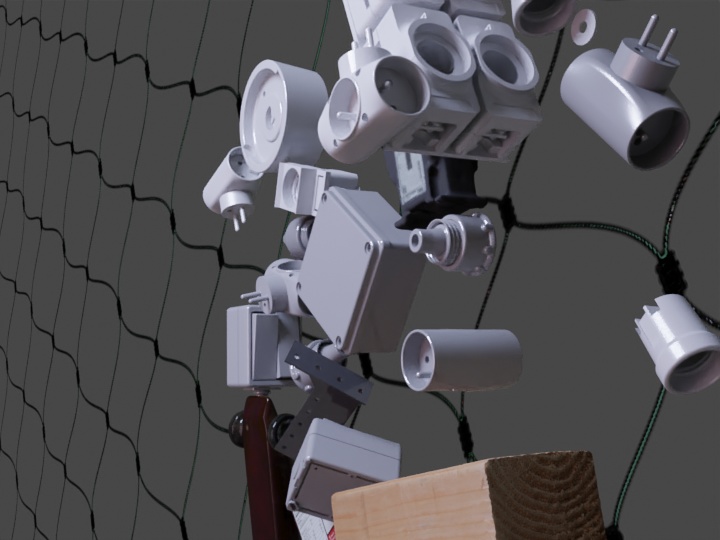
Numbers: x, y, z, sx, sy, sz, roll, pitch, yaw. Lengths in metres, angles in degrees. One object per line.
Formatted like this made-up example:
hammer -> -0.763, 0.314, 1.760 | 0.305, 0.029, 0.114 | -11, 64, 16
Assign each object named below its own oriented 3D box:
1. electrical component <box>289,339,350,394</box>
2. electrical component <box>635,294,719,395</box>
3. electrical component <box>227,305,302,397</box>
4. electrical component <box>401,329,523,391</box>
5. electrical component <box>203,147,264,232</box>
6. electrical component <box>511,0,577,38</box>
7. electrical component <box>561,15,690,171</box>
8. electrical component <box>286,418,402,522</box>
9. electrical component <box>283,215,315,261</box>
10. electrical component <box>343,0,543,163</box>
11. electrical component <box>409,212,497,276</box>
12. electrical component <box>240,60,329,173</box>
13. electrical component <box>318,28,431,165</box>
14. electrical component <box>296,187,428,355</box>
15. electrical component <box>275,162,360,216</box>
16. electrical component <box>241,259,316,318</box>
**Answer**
electrical component -> -0.032, 0.083, 0.986 | 0.062, 0.048, 0.048 | -39, 55, 44
electrical component -> 0.183, 0.042, 0.616 | 0.046, 0.040, 0.040 | -111, 36, -45
electrical component -> -0.094, 0.083, 1.074 | 0.061, 0.062, 0.096 | -10, 79, 60
electrical component -> 0.064, 0.065, 0.783 | 0.079, 0.077, 0.043 | -3, 85, 60
electrical component -> -0.136, -0.081, 1.177 | 0.077, 0.044, 0.079 | -44, 51, 51
electrical component -> 0.120, -0.199, 0.742 | 0.044, 0.044, 0.065 | -52, 40, 46
electrical component -> 0.167, -0.113, 0.648 | 0.077, 0.044, 0.079 | 57, 136, 45
electrical component -> -0.006, 0.172, 0.899 | 0.061, 0.096, 0.061 | -82, 12, -58
electrical component -> -0.041, -0.031, 1.009 | 0.062, 0.043, 0.043 | -8, 81, 58
electrical component -> 0.056, -0.176, 0.786 | 0.060, 0.105, 0.186 | -48, 48, 48
electrical component -> 0.067, -0.020, 0.799 | 0.048, 0.062, 0.048 | -7, 82, 60
electrical component -> -0.068, -0.146, 1.046 | 0.108, 0.060, 0.108 | -7, 82, 60
electrical component -> 0.006, -0.121, 0.715 | 0.077, 0.044, 0.079 | -33, 60, 55
electrical component -> 0.000, 0.000, 0.921 | 0.108, 0.056, 0.108 | 50, 130, 50
electrical component -> -0.039, -0.073, 0.986 | 0.081, 0.064, 0.042 | 22, 106, 58
electrical component -> -0.073, 0.020, 1.026 | 0.077, 0.079, 0.044 | 21, 120, 59
